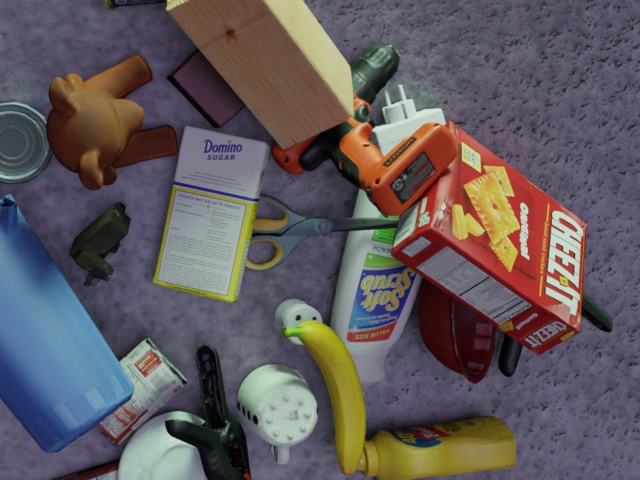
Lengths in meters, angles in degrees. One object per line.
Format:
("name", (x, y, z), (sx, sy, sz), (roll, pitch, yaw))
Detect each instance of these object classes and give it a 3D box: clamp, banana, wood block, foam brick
("clamp", (-0.118, 0.214, 1.153), (0.039, 0.120, 0.171), (-4, 119, 28))
("banana", (0.015, 0.161, 1.167), (0.069, 0.037, 0.198), (-33, 111, -26))
("clamp", (0.253, 0.050, 1.269), (0.164, 0.036, 0.210), (-27, 101, -21))
("wood block", (-0.056, -0.202, 1.082), (0.091, 0.090, 0.206), (-23, 133, 21))
("foam brick", (-0.118, -0.164, 1.143), (0.051, 0.053, 0.078), (-45, 104, -6))

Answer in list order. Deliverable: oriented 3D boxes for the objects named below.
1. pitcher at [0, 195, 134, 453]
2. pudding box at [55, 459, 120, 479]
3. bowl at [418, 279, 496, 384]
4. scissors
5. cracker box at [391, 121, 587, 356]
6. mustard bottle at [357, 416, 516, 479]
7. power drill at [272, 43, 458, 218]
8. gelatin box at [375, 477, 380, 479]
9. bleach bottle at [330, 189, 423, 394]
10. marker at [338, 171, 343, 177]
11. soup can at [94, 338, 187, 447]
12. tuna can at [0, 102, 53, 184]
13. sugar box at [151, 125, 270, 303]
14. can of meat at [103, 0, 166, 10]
("pitcher", (-0.301, 0.091, 1.061), (0.145, 0.149, 0.243), (-36, 90, -16))
("pudding box", (-0.239, 0.305, 1.168), (0.090, 0.039, 0.113), (-15, 97, -13))
("bowl", (0.153, 0.081, 1.214), (0.055, 0.161, 0.162), (-1, 98, 26))
("scissors", (-0.008, 0.001, 1.175), (0.202, 0.016, 0.096), (13, 104, 5))
("cracker box", (0.188, -0.003, 1.146), (0.213, 0.072, 0.164), (33, 46, -18))
("mustard bottle", (0.121, 0.243, 1.228), (0.191, 0.096, 0.058), (-5, 98, -15))
("power drill", (0.058, -0.117, 1.132), (0.184, 0.188, 0.057), (-48, 133, -5))
("gelatin box", (0.089, 0.323, 1.262), (0.073, 0.030, 0.089), (25, 89, -16))
("bleach bottle", (0.067, 0.066, 1.214), (0.102, 0.068, 0.251), (10, 96, -16))
("marker", (0.079, -0.075, 1.222), (0.121, 0.020, 0.020), (5, 95, -16))
("soup can", (-0.202, 0.163, 1.147), (0.102, 0.069, 0.068), (-42, 105, -8))
("tuna can", (-0.319, -0.101, 1.105), (0.086, 0.034, 0.086), (-2, 96, -15))
("sugar box", (-0.117, -0.028, 1.151), (0.093, 0.048, 0.176), (13, 90, 4))
("can of meat", (-0.182, -0.293, 1.098), (0.084, 0.057, 0.102), (-5, 97, 2))
